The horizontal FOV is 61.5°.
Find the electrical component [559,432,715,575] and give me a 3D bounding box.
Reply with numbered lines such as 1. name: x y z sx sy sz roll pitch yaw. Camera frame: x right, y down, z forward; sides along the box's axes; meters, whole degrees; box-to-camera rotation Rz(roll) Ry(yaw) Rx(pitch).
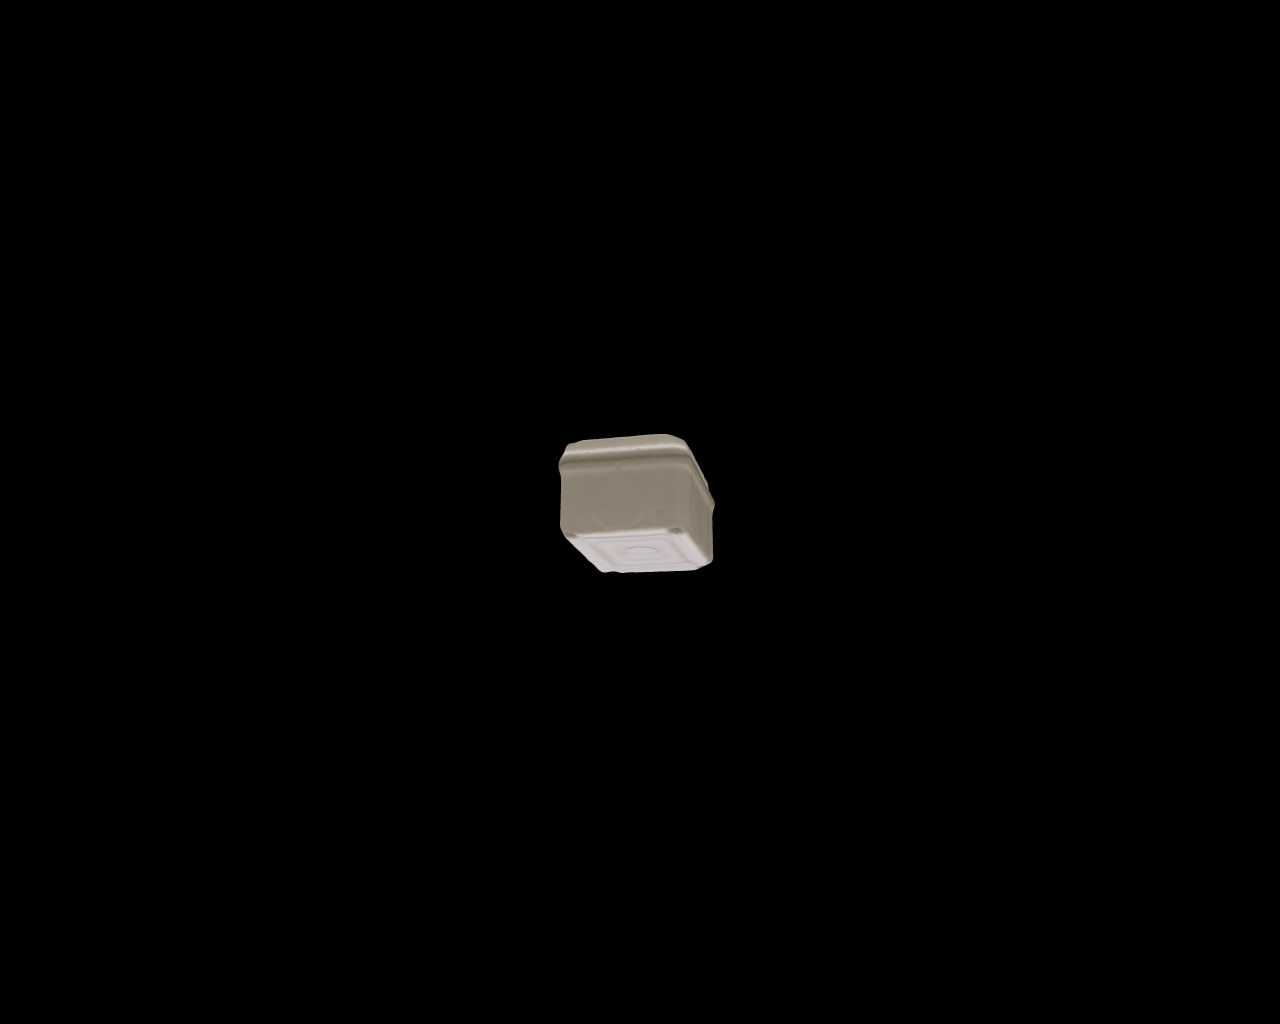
1. electrical component: 0.001 -0.003 0.650 0.078 0.057 0.113 -3 -16 11
